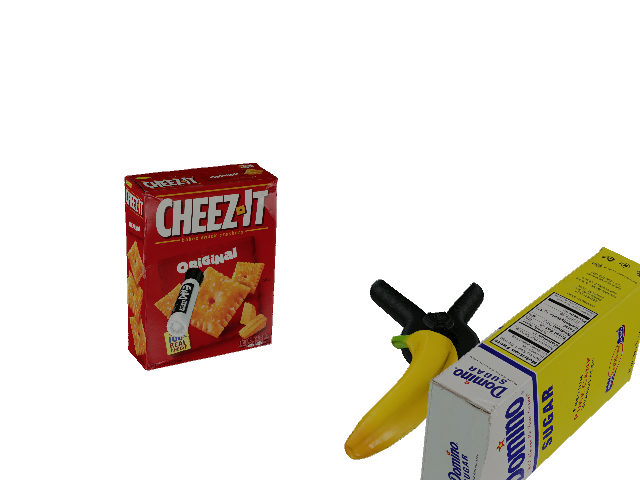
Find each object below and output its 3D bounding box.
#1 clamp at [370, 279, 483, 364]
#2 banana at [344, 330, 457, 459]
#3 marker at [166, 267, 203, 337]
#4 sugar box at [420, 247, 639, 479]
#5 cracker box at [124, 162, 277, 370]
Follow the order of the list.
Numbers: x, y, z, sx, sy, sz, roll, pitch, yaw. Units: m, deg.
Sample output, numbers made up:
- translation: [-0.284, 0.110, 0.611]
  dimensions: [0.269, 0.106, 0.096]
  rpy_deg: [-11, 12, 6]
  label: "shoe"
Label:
- translation: [0.126, 0.088, 1.077]
  dimensions: [0.120, 0.039, 0.171]
  rpy_deg: [-8, 33, -9]
  label: "clamp"
- translation: [0.074, 0.116, 0.857]
  dimensions: [0.070, 0.037, 0.197]
  rpy_deg: [-30, 8, 23]
  label: "banana"
- translation: [-0.126, 0.056, 1.007]
  dimensions: [0.020, 0.020, 0.121]
  rpy_deg: [0, 22, 2]
  label: "marker"
- translation: [0.131, 0.083, 0.630]
  dimensions: [0.048, 0.093, 0.175]
  rpy_deg: [27, 43, 32]
  label: "sugar box"
- translation: [-0.135, 0.028, 1.220]
  dimensions: [0.163, 0.214, 0.072]
  rpy_deg: [-8, 23, -29]
  label: "cracker box"
